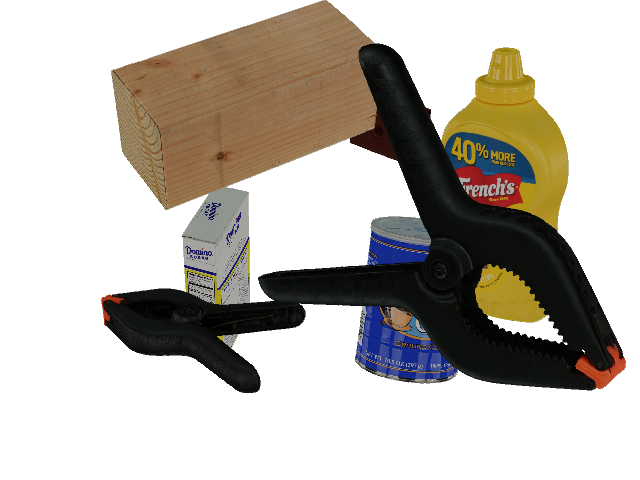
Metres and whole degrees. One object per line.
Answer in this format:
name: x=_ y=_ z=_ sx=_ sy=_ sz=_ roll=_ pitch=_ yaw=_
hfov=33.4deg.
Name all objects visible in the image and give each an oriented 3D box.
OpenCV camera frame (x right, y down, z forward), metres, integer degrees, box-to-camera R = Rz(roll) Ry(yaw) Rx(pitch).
foam brick: x=0.080 y=-0.131 z=1.223 sx=0.078 sy=0.053 sz=0.051 roll=23 pitch=35 yaw=30
clamp: x=0.070 y=0.002 z=0.565 sx=0.210 sy=0.165 sz=0.036 roll=29 pitch=26 yaw=25
mustard bottle: x=0.130 y=-0.042 z=0.765 sx=0.058 sy=0.192 sz=0.096 roll=-22 pitch=30 yaw=-40
coffee can: x=0.092 y=0.055 z=1.040 sx=0.103 sy=0.140 sz=0.103 roll=6 pitch=12 yaw=-1
sugar box: x=-0.110 y=0.037 z=1.149 sx=0.048 sy=0.176 sz=0.093 roll=11 pitch=41 yaw=14
clamp: x=-0.099 y=0.070 z=0.902 sx=0.172 sy=0.039 sz=0.120 roll=17 pitch=26 yaw=22
wood block: x=-0.060 y=-0.118 z=0.904 sx=0.205 sy=0.091 sz=0.090 roll=-23 pitch=51 yaw=-23
